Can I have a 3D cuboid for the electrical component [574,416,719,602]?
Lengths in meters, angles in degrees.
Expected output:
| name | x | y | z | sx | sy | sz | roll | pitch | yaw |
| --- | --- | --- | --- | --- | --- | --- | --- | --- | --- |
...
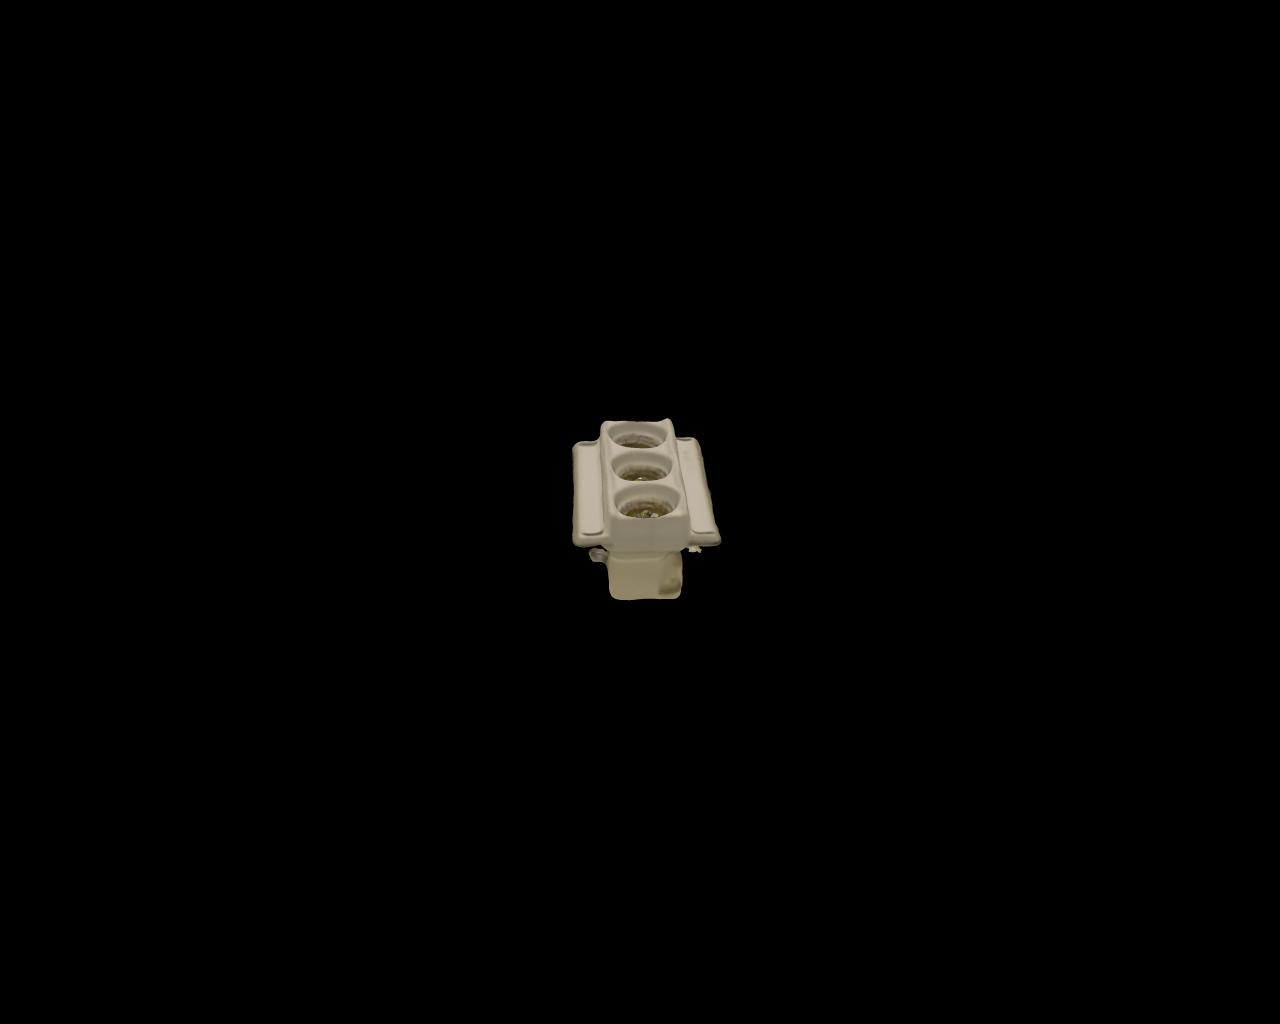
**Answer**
| name | x | y | z | sx | sy | sz | roll | pitch | yaw |
| --- | --- | --- | --- | --- | --- | --- | --- | --- | --- |
| electrical component | 0.001 | -0.003 | 0.650 | 0.079 | 0.063 | 0.121 | -2 | 31 | -3 |
